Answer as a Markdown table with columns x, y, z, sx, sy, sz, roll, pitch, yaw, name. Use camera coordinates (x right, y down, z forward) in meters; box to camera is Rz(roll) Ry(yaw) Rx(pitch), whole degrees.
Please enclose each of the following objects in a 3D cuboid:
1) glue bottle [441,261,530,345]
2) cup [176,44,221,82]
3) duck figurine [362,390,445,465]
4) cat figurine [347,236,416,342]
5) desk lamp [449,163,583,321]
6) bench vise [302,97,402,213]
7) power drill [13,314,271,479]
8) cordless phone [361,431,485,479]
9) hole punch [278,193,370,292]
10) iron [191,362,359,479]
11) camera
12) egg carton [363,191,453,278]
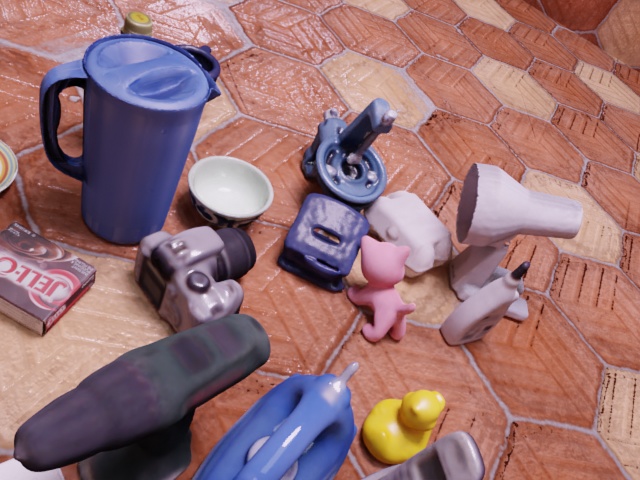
| x | y | z | sx | sy | sz | roll | pitch | yaw | name |
| --- | --- | --- | --- | --- | --- | --- | --- | --- | --- |
| 0.242 | 0.086 | 0.805 | 0.078 | 0.173 | 0.037 | -4 | 52 | -31 | glue bottle |
| -0.216 | -0.267 | 0.952 | 0.092 | 0.095 | 0.118 | 24 | 43 | -6 | cup |
| 0.105 | 0.212 | 0.676 | 0.105 | 0.086 | 0.077 | -15 | 58 | -38 | duck figurine |
| 0.092 | 0.059 | 0.791 | 0.067 | 0.117 | 0.127 | -4 | 52 | -31 | cat figurine |
| 0.281 | -0.002 | 0.880 | 0.203 | 0.213 | 0.118 | 20 | 43 | -10 | desk lamp |
| 0.038 | -0.149 | 0.884 | 0.122 | 0.219 | 0.207 | -11 | 56 | -35 | bench vise |
| -0.149 | 0.157 | 0.500 | 0.075 | 0.208 | 0.230 | 45 | 45 | 16 | power drill |
| 0.104 | 0.275 | 0.542 | 0.094 | 0.185 | 0.147 | 1 | 49 | -27 | cordless phone |
| 0.008 | 0.003 | 0.819 | 0.109 | 0.091 | 0.101 | 26 | 42 | -4 | hole punch |
| -0.050 | 0.218 | 0.545 | 0.118 | 0.141 | 0.259 | 39 | 43 | 11 | iron |
| -0.134 | 0.037 | 0.702 | 0.137 | 0.100 | 0.143 | -25 | 65 | -42 | camera |
| 0.140 | -0.012 | 0.921 | 0.107 | 0.069 | 0.150 | -20 | 61 | -40 | egg carton |
